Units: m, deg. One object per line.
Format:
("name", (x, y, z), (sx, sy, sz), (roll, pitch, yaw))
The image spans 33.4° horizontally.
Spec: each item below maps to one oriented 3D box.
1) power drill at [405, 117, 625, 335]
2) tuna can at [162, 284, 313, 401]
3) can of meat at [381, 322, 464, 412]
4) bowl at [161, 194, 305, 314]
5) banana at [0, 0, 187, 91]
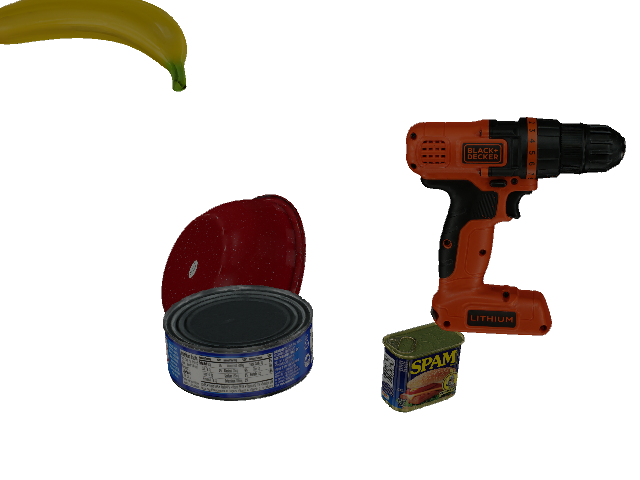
("power drill", (0.166, -0.014, 0.927), (0.184, 0.188, 0.057), (2, 13, 10))
("tuna can", (-0.046, 0.058, 0.612), (0.086, 0.034, 0.086), (-2, 21, 1))
("can of meat", (0.125, 0.158, 1.330), (0.101, 0.084, 0.058), (-12, 29, -28))
("bowl", (-0.083, 0.030, 0.870), (0.055, 0.162, 0.162), (22, -13, -34))
("banana", (-0.184, -0.171, 0.859), (0.198, 0.069, 0.037), (15, -39, 18))
